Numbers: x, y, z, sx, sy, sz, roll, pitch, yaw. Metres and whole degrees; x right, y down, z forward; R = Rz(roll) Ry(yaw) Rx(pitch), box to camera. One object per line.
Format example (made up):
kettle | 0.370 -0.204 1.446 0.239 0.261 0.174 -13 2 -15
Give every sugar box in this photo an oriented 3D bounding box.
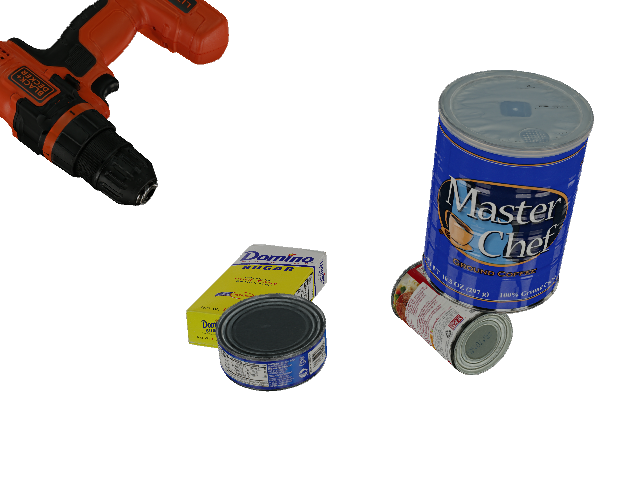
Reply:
sugar box | -0.063 0.057 1.132 0.093 0.048 0.176 6 27 17

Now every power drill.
power drill | -0.157 -0.129 0.833 0.187 0.184 0.057 -46 -11 -34

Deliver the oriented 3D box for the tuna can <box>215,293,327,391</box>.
tuna can | -0.037 0.079 0.829 0.086 0.034 0.086 -3 31 2

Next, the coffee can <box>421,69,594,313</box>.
coffee can | 0.128 -0.034 0.752 0.103 0.140 0.103 1 38 -1

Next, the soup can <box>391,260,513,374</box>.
soup can | 0.120 0.069 0.979 0.068 0.068 0.102 0 26 -32
